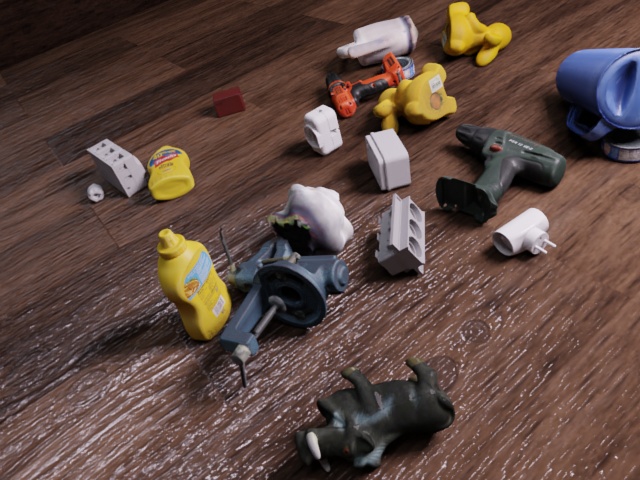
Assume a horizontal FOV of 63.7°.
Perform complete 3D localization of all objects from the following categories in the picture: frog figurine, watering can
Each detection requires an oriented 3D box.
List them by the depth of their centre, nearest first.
[{"bbox_3d":[0.003,-0.045,0.898,0.138,0.120,0.162,39,49,8],"label":"frog figurine"},{"bbox_3d":[0.157,-0.526,1.382,0.224,0.102,0.353,-14,22,5],"label":"watering can"}]
